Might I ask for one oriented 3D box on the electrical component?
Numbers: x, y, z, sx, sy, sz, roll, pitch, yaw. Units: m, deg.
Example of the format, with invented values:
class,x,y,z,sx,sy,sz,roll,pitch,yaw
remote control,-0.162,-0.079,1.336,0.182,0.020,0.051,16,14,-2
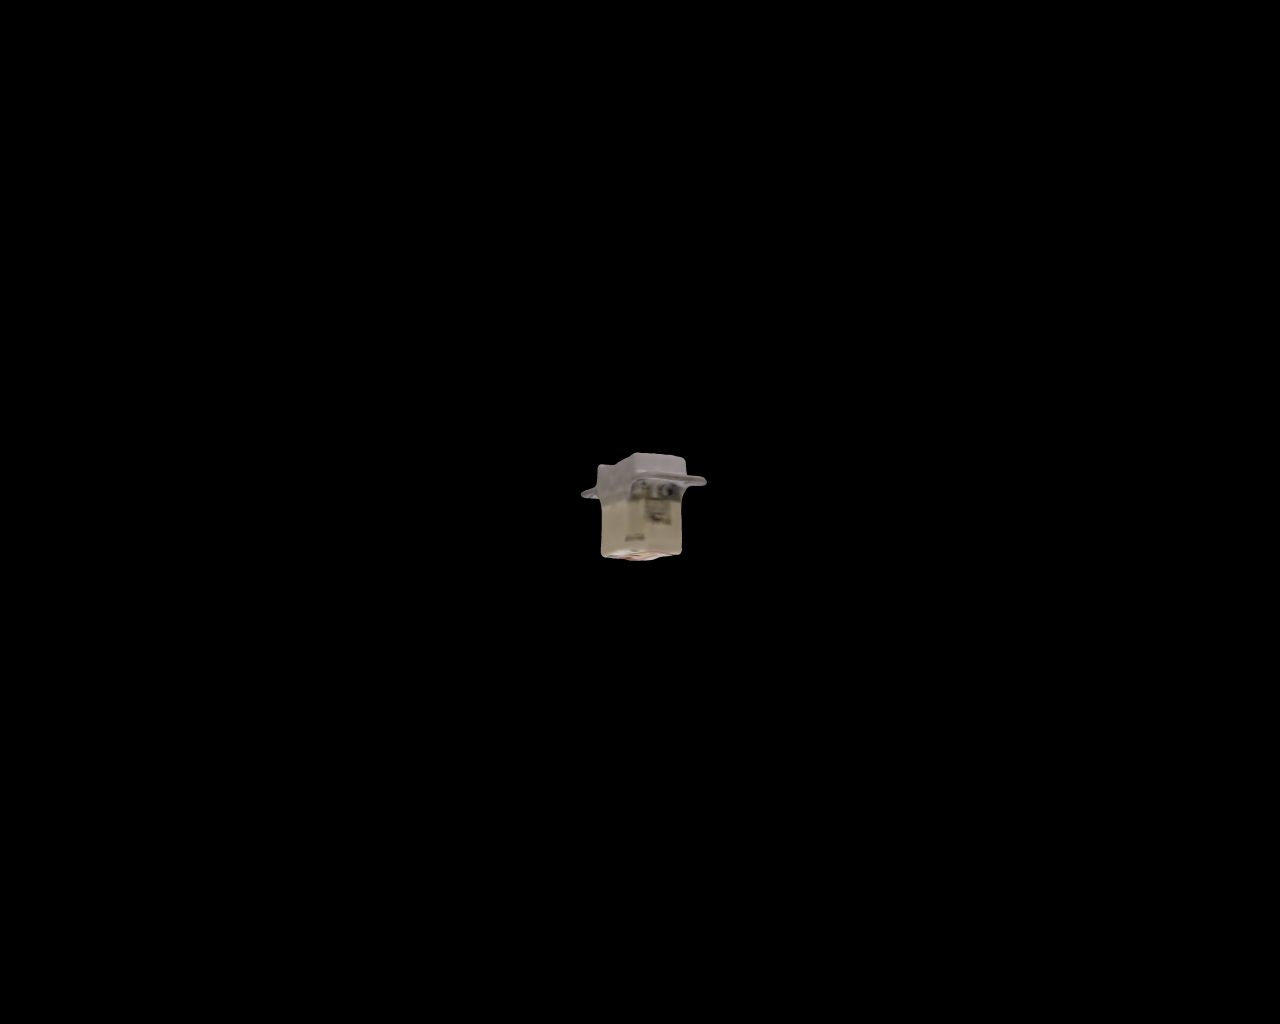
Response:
class,x,y,z,sx,sy,sz,roll,pitch,yaw
electrical component,0.001,-0.003,0.650,0.042,0.063,0.081,6,-11,-31
